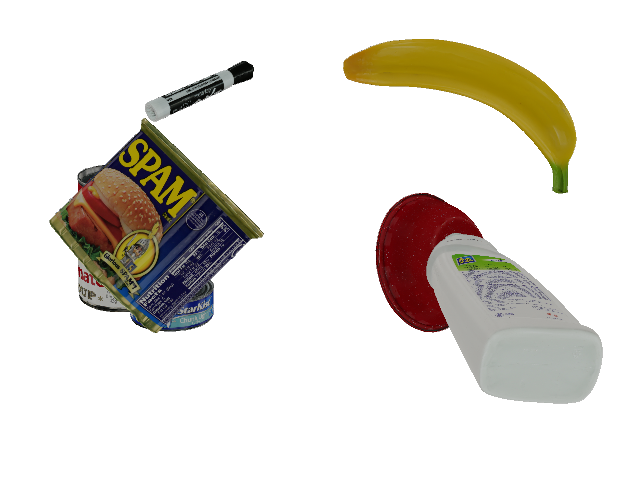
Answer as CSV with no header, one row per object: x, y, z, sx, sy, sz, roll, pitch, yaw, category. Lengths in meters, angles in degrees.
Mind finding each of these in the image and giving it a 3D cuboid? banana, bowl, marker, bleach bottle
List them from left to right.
-0.109,-0.140,0.991,0.120,0.020,0.020,-31,18,-34,marker
0.140,0.022,1.208,0.161,0.162,0.055,0,-7,-40,bowl
0.116,-0.109,0.797,0.197,0.069,0.037,28,0,-4,banana
0.156,0.052,0.944,0.102,0.068,0.251,4,21,-9,bleach bottle

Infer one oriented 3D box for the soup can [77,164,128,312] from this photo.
-0.158,-0.003,0.846,0.068,0.102,0.068,4,20,-2,soup can

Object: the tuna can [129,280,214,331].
-0.150,0.061,1.076,0.086,0.034,0.086,1,18,-1,tuna can

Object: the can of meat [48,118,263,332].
-0.097,-0.009,0.617,0.102,0.084,0.057,43,-3,38,can of meat
